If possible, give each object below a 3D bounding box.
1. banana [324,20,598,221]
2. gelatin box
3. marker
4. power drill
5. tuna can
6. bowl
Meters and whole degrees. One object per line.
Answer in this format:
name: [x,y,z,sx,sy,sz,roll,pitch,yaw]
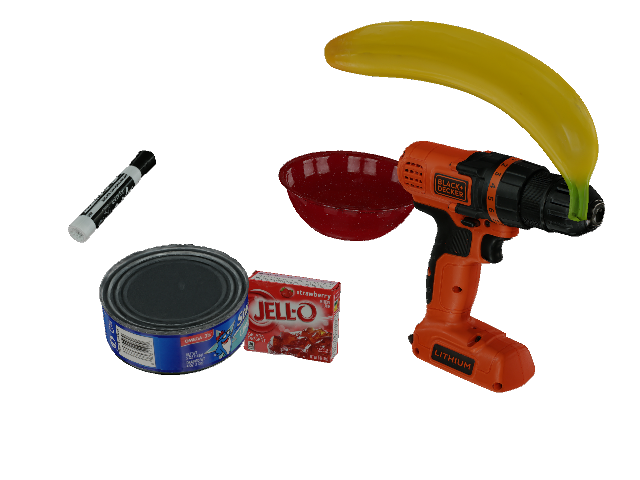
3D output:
banana: [0.094,-0.092,0.650,0.198,0.069,0.037,35,-3,19]
gelatin box: [-0.027,0.072,1.006,0.089,0.073,0.030,7,17,16]
marker: [-0.182,-0.042,0.947,0.020,0.020,0.121,0,38,31]
power drill: [0.138,0.022,0.851,0.057,0.188,0.185,-16,26,-39]
tuna can: [-0.084,0.039,0.622,0.086,0.034,0.086,0,34,0]
bowl: [0.033,-0.043,1.159,0.162,0.055,0.162,4,26,-2]
